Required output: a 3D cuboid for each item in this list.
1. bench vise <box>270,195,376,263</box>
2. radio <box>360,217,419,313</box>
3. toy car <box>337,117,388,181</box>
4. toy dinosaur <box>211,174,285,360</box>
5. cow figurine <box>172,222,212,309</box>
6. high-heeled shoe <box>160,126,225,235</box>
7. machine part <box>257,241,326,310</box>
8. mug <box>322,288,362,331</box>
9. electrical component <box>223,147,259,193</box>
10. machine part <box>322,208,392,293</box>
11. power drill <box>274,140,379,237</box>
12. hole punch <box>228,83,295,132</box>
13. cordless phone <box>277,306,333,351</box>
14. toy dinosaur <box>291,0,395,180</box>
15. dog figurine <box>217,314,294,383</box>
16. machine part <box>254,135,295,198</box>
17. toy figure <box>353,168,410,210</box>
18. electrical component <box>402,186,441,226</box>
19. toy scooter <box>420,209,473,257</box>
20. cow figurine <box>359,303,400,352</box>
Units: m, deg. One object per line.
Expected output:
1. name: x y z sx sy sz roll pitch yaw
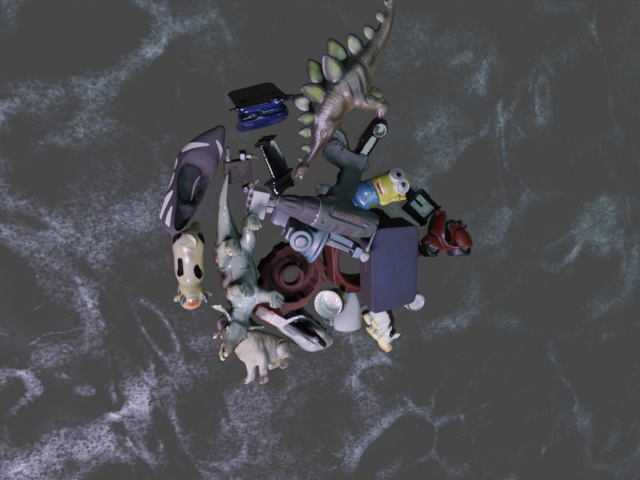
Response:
1. bench vise: 0.002 -0.013 1.247 0.240 0.224 0.128 23 98 -12
2. radio: 0.173 0.060 1.347 0.131 0.073 0.229 -10 115 -18
3. toy car: 0.095 -0.206 1.296 0.053 0.089 0.202 32 98 -13
4. toy dinosaur: -0.198 0.066 1.255 0.131 0.192 0.404 -2 77 -38
5. cow figurine: -0.296 0.068 1.233 0.085 0.127 0.194 -4 109 -17
6. high-heeled shoe: -0.268 -0.131 1.153 0.086 0.145 0.248 27 101 -29
7. machine part: -0.075 0.087 1.367 0.179 0.056 0.179 -7 112 -19
8. mug: 0.059 0.183 1.451 0.110 0.081 0.107 -1 101 -6
9. electrical component: -0.181 -0.160 1.232 0.078 0.045 0.102 -5 112 -21
10. machine part: 0.112 0.028 1.399 0.201 0.087 0.200 -11 114 -16
11. power drill: 0.027 -0.112 1.157 0.232 0.207 0.086 22 143 -16
12. hole punch: -0.132 -0.277 1.170 0.142 0.116 0.092 -15 123 -15
13. cordless phone: -0.014 0.249 1.378 0.146 0.184 0.089 45 77 -29
14. toy dinosaur: 0.062 -0.345 1.218 0.198 0.105 0.471 30 99 -28
15. dog figurine: -0.163 0.251 1.386 0.172 0.121 0.190 -32 100 -53
16. machine part: -0.106 -0.174 1.250 0.084 0.039 0.138 -35 117 -35
17. toy figure: 0.140 -0.126 1.352 0.180 0.089 0.082 -24 113 -2
18. electrical component: 0.252 -0.099 1.419 0.119 0.048 0.075 40 90 1
19. toy scooter: 0.347 -0.021 1.476 0.184 0.075 0.135 1 86 -33
20. cow figurine: 0.179 0.236 1.521 0.098 0.068 0.167 -37 120 -11
